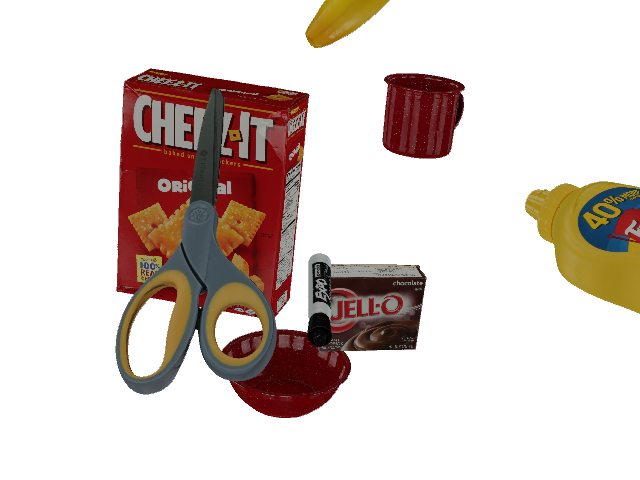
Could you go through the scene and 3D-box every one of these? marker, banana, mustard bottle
[{"bbox_3d":[-0.001,0.046,0.838,0.020,0.020,0.121,0,27,0],"label":"marker"},{"bbox_3d":[0.048,-0.220,0.802,0.070,0.197,0.037,-10,-43,41],"label":"banana"},{"bbox_3d":[0.205,0.007,0.662,0.096,0.058,0.192,-28,37,-29],"label":"mustard bottle"}]

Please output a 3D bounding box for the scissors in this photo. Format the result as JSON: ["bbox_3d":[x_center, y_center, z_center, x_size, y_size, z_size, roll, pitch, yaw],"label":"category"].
[{"bbox_3d":[-0.053,-0.001,0.608,0.096,0.201,0.016,13,-28,14],"label":"scissors"}]

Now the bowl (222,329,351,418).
[{"bbox_3d":[-0.044,0.170,1.311,0.162,0.055,0.162,3,24,-2],"label":"bowl"}]

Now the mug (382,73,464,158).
[{"bbox_3d":[0.124,-0.146,1.247,0.117,0.081,0.093,-15,29,-43],"label":"mug"}]

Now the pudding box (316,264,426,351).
[{"bbox_3d":[0.051,0.072,1.146,0.113,0.090,0.039,-1,27,-13],"label":"pudding box"}]

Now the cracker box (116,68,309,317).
[{"bbox_3d":[-0.106,-0.043,1.017,0.164,0.214,0.072,10,22,11],"label":"cracker box"}]
